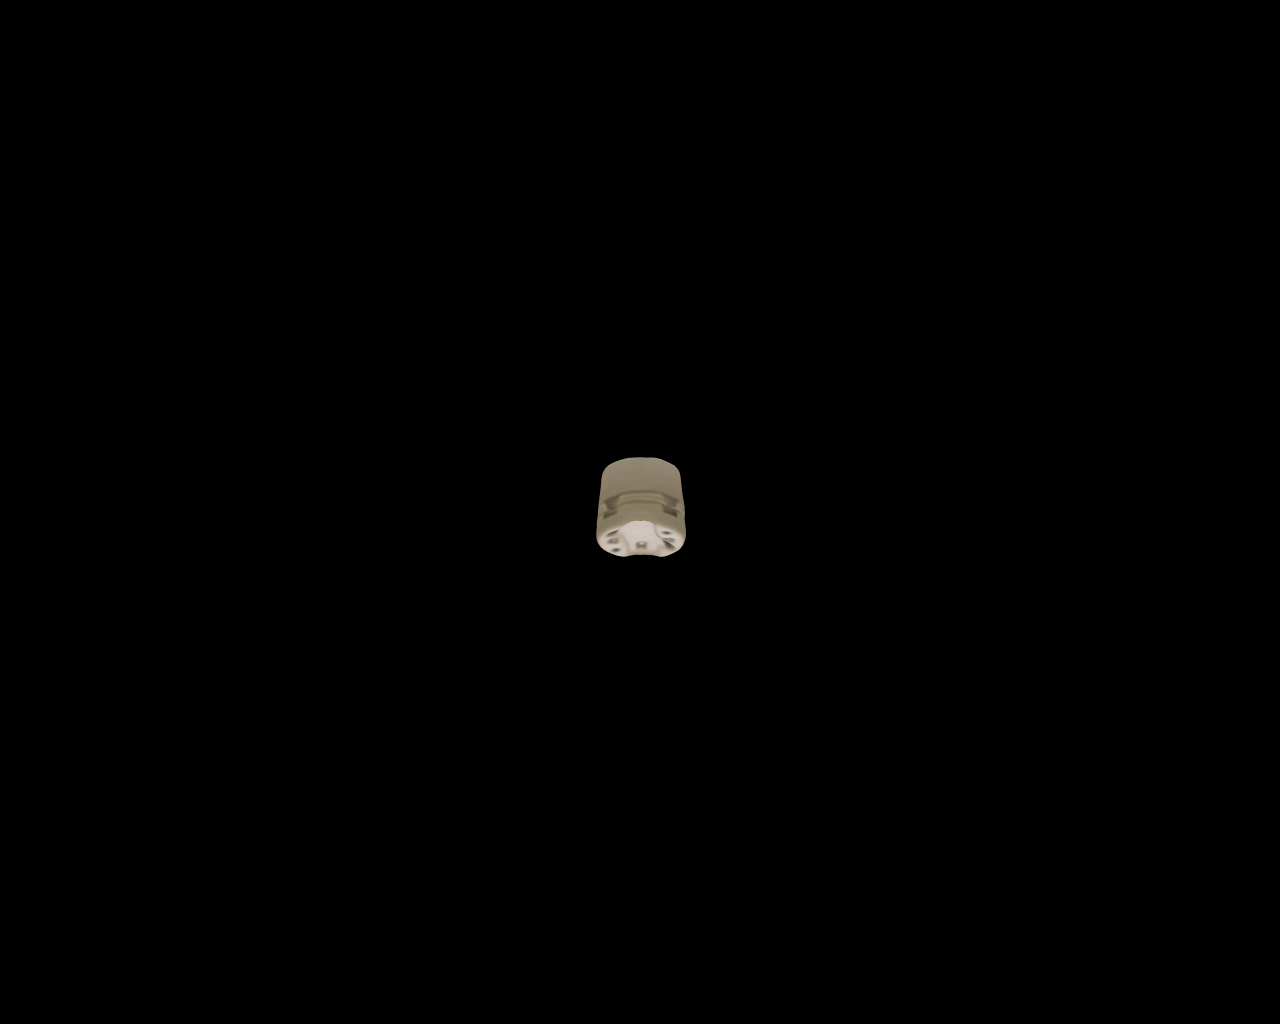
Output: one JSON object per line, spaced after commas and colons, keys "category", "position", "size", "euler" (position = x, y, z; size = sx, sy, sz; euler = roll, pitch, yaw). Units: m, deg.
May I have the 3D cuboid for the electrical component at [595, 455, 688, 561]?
{"category": "electrical component", "position": [0.001, -0.003, 0.650], "size": [0.055, 0.047, 0.055], "euler": [0, -26, 0]}
